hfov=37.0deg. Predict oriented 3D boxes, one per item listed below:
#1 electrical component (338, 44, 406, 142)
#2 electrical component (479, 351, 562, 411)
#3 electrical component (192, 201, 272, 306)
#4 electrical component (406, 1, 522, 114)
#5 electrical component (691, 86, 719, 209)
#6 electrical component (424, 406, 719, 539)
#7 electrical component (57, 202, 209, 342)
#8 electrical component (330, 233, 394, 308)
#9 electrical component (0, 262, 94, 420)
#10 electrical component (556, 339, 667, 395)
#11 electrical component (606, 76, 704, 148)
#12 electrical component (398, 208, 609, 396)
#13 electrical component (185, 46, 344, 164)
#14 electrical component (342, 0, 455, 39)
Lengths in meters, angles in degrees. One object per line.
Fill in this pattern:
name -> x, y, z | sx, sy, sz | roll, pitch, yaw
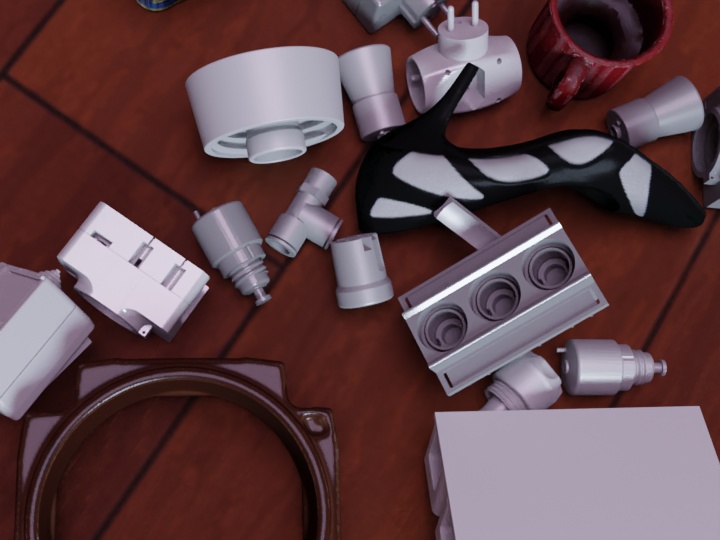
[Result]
electrical component -> 0.010, -0.128, 0.793 | 0.044, 0.044, 0.065 | -15, 84, -11
electrical component -> 0.108, 0.089, 0.756 | 0.062, 0.043, 0.043 | -39, 85, -13
electrical component -> -0.086, -0.012, 0.752 | 0.040, 0.040, 0.078 | -28, 83, -13
electrical component -> 0.076, -0.160, 0.794 | 0.077, 0.079, 0.043 | -14, 40, -11
electrical component -> 0.290, -0.094, 0.820 | 0.056, 0.050, 0.089 | 5, 76, -7
electrical component -> 0.143, 0.153, 0.715 | 0.186, 0.060, 0.105 | 0, 50, -8
electrical component -> -0.156, 0.006, 0.732 | 0.089, 0.050, 0.055 | 35, 75, 1
electrical component -> 0.000, 0.000, 0.756 | 0.040, 0.040, 0.046 | -13, 98, -11
electrical component -> -0.221, 0.042, 0.699 | 0.096, 0.062, 0.061 | -54, 130, -22
electrical component -> 0.181, 0.070, 0.772 | 0.078, 0.040, 0.040 | 1, 77, -8
electrical component -> 0.223, -0.116, 0.821 | 0.065, 0.044, 0.044 | -22, 81, -8
electrical component -> 0.099, 0.025, 0.737 | 0.121, 0.063, 0.078 | -31, 65, 10
electrical component -> -0.062, -0.108, 0.746 | 0.108, 0.108, 0.060 | -10, 85, -10
electrical component -> 0.043, -0.209, 0.812 | 0.083, 0.047, 0.075 | -37, 84, -15
